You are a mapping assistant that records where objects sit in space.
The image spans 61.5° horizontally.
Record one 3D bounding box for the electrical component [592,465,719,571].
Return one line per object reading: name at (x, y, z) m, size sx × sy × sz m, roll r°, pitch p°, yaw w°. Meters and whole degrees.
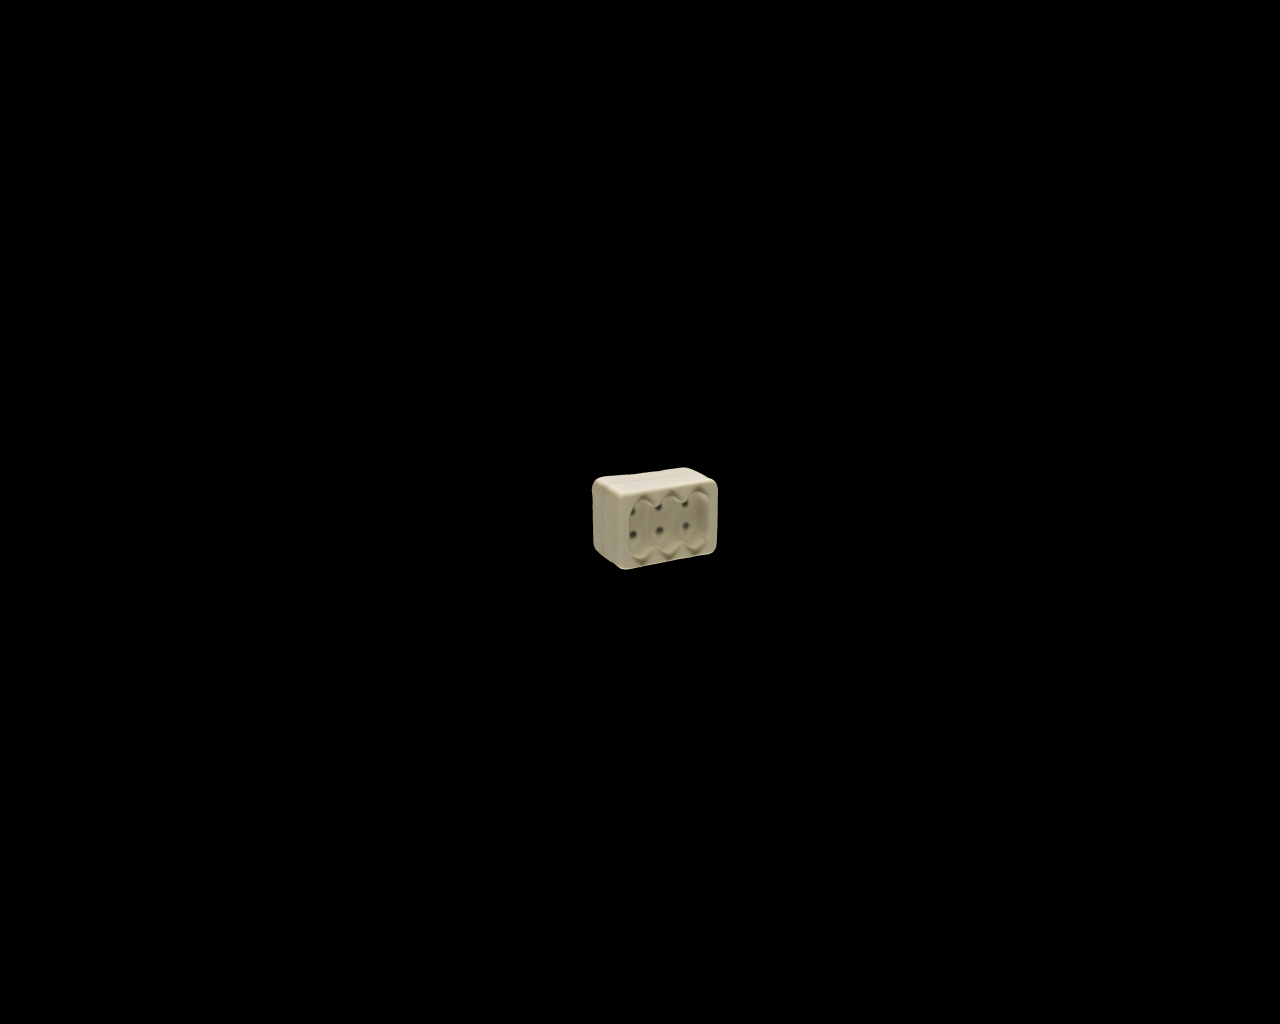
electrical component at (0.001, -0.003, 0.650) m, size 0.066 × 0.047 × 0.077 m, roll -8°, pitch 20°, yaw -24°
